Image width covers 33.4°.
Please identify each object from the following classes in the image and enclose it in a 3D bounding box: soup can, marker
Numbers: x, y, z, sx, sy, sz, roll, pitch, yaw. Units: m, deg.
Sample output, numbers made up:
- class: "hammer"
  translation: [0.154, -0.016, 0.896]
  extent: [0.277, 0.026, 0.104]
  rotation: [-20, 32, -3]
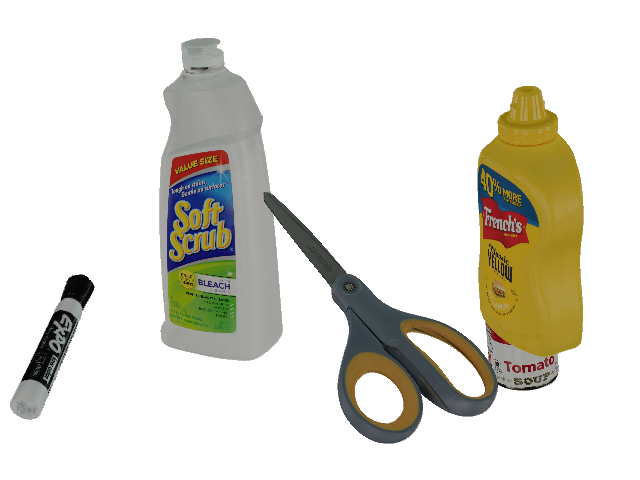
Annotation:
- class: "soup can"
  translation: [0.192, 0.084, 1.027]
  extent: [0.068, 0.102, 0.068]
  rotation: [-7, 22, 3]
- class: "marker"
  translation: [-0.167, 0.063, 0.675]
  extent: [0.020, 0.020, 0.121]
  rotation: [0, 37, 8]

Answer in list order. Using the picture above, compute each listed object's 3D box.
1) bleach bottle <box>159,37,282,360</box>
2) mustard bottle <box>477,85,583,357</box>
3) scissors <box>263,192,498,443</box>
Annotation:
- class: "bleach bottle"
  translation: [-0.087, -0.032, 0.836]
  extent: [0.103, 0.251, 0.068]
  rotation: [8, 27, 26]
- class: "mustard bottle"
  translation: [0.149, -0.018, 0.767]
  extent: [0.058, 0.192, 0.096]
  rotation: [-15, 29, -17]
- class: "scissors"
  translation: [0.009, 0.045, 0.619]
  extent: [0.202, 0.016, 0.096]
  rotation: [35, 53, 25]
